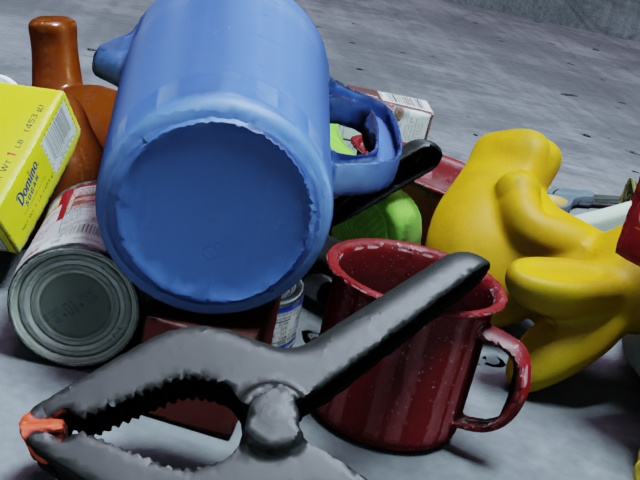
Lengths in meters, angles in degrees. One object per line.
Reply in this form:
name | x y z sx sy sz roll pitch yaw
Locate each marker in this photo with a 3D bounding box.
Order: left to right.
marker | -0.018 0.020 0.696 0.020 0.020 0.121 -7 27 -44

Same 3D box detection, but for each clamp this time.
clamp | -0.014 0.070 0.445 0.210 0.036 0.164 5 56 0
clamp | -0.004 0.001 0.667 0.172 0.039 0.120 -14 45 19

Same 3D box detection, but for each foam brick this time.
foam brick | -0.055 0.053 0.533 0.053 0.051 0.078 15 19 5

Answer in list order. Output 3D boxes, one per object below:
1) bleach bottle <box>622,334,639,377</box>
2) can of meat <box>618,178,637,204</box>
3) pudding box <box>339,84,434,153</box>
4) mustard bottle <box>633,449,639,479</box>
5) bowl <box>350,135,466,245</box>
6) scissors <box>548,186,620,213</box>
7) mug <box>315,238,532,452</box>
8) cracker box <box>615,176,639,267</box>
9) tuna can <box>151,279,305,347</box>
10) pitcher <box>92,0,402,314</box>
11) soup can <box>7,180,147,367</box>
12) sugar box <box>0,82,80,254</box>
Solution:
bleach bottle | 0.267 0.053 0.725 0.103 0.068 0.250 14 20 21
can of meat | 0.301 -0.007 0.923 0.084 0.057 0.102 18 21 7
pudding box | 0.032 -0.082 0.908 0.113 0.090 0.039 10 21 -9
mustard bottle | 0.226 0.106 0.556 0.191 0.058 0.096 -4 28 -39
bowl | 0.090 -0.027 0.825 0.162 0.055 0.162 20 15 -6
scissors | 0.255 -0.035 1.032 0.201 0.016 0.096 8 21 -14
mug | 0.051 0.058 0.542 0.117 0.081 0.093 21 21 23
cracker box | 0.288 0.004 0.554 0.213 0.072 0.164 -6 28 -38
tuna can | -0.053 0.034 0.614 0.086 0.034 0.086 11 20 -4
pitcher | -0.043 -0.057 0.584 0.149 0.145 0.243 -30 22 9
soup can | -0.123 0.015 0.570 0.068 0.068 0.102 10 20 -7
sugar box | -0.238 -0.053 0.622 0.176 0.048 0.093 10 57 14
